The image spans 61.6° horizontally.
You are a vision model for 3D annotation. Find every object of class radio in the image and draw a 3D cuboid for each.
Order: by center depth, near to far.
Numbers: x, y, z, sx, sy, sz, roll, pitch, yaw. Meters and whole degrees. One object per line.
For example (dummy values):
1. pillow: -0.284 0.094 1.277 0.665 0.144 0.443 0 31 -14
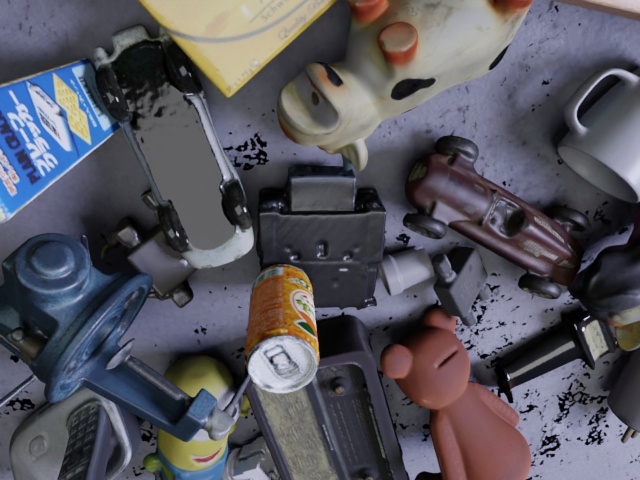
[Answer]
1. radio: 0.013 0.198 0.579 0.131 0.073 0.229 -15 116 3

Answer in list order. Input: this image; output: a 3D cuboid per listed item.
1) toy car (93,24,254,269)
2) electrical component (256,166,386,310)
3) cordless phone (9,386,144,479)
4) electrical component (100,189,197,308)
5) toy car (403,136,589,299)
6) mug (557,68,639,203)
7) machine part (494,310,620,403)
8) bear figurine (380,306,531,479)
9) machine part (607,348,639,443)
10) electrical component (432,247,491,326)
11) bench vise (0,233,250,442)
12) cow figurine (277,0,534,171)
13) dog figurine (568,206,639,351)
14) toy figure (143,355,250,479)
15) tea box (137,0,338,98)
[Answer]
1. toy car: -0.115 -0.072 0.440 0.073 0.056 0.201 -21 104 -2
2. electrical component: -0.001 -0.001 0.492 0.115 0.058 0.134 -3 116 -6
3. cordless phone: -0.247 0.238 0.514 0.146 0.184 0.088 -34 118 11
4. electrical component: -0.149 0.013 0.495 0.078 0.045 0.102 -48 116 -14
5. toy car: 0.167 -0.016 0.488 0.202 0.053 0.089 28 81 -15
6. mug: 0.264 -0.105 0.460 0.109 0.081 0.107 38 96 -15
7. machine part: 0.257 0.127 0.589 0.139 0.039 0.084 -33 122 9
8. bear figurine: 0.128 0.180 0.572 0.196 0.120 0.132 52 147 1
9. machine part: 0.382 0.126 0.576 0.079 0.079 0.243 9 116 -9
10. electrical component: 0.140 0.039 0.526 0.063 0.021 0.093 -52 125 -27
11. bench vise: -0.184 0.103 0.458 0.241 0.129 0.223 34 129 -1
12. cow figurine: 0.055 -0.131 0.412 0.195 0.085 0.127 -28 157 -8
13. dog figurine: 0.340 0.004 0.498 0.191 0.109 0.219 -7 140 -36
14. toy figure: -0.136 0.204 0.565 0.089 0.082 0.180 27 122 15
15. tea box: -0.036 -0.198 0.388 0.169 0.068 0.098 -39 113 14
